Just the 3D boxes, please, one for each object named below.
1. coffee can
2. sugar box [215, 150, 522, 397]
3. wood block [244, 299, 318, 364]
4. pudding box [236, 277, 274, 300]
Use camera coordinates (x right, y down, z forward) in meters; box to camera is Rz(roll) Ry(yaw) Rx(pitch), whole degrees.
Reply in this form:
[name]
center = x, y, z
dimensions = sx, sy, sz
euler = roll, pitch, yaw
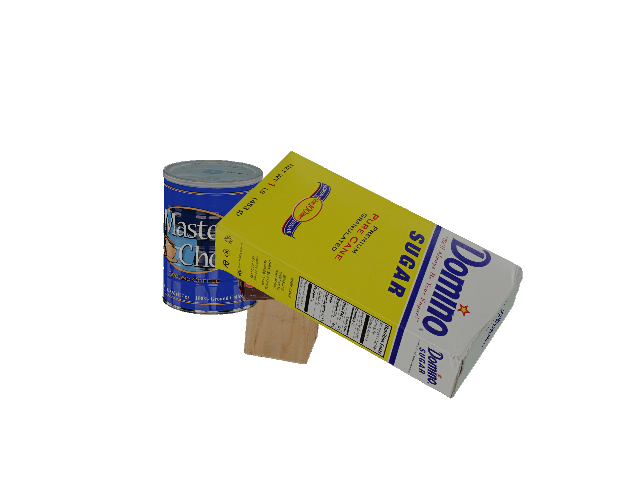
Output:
[coffee can]
center = -0.113, -0.005, 1.114
dimensions = 0.103, 0.140, 0.103
euler = 2, 16, -1
[sugar box]
center = 0.030, 0.017, 0.674
dimensions = 0.176, 0.048, 0.093
euler = 26, 49, 18
[wood block]
center = -0.044, 0.049, 1.435
dimensions = 0.090, 0.206, 0.090
euler = 9, 22, 6
[pudding box]
center = -0.021, 0.014, 0.939
dimensions = 0.113, 0.039, 0.090
euler = -1, 27, -13
